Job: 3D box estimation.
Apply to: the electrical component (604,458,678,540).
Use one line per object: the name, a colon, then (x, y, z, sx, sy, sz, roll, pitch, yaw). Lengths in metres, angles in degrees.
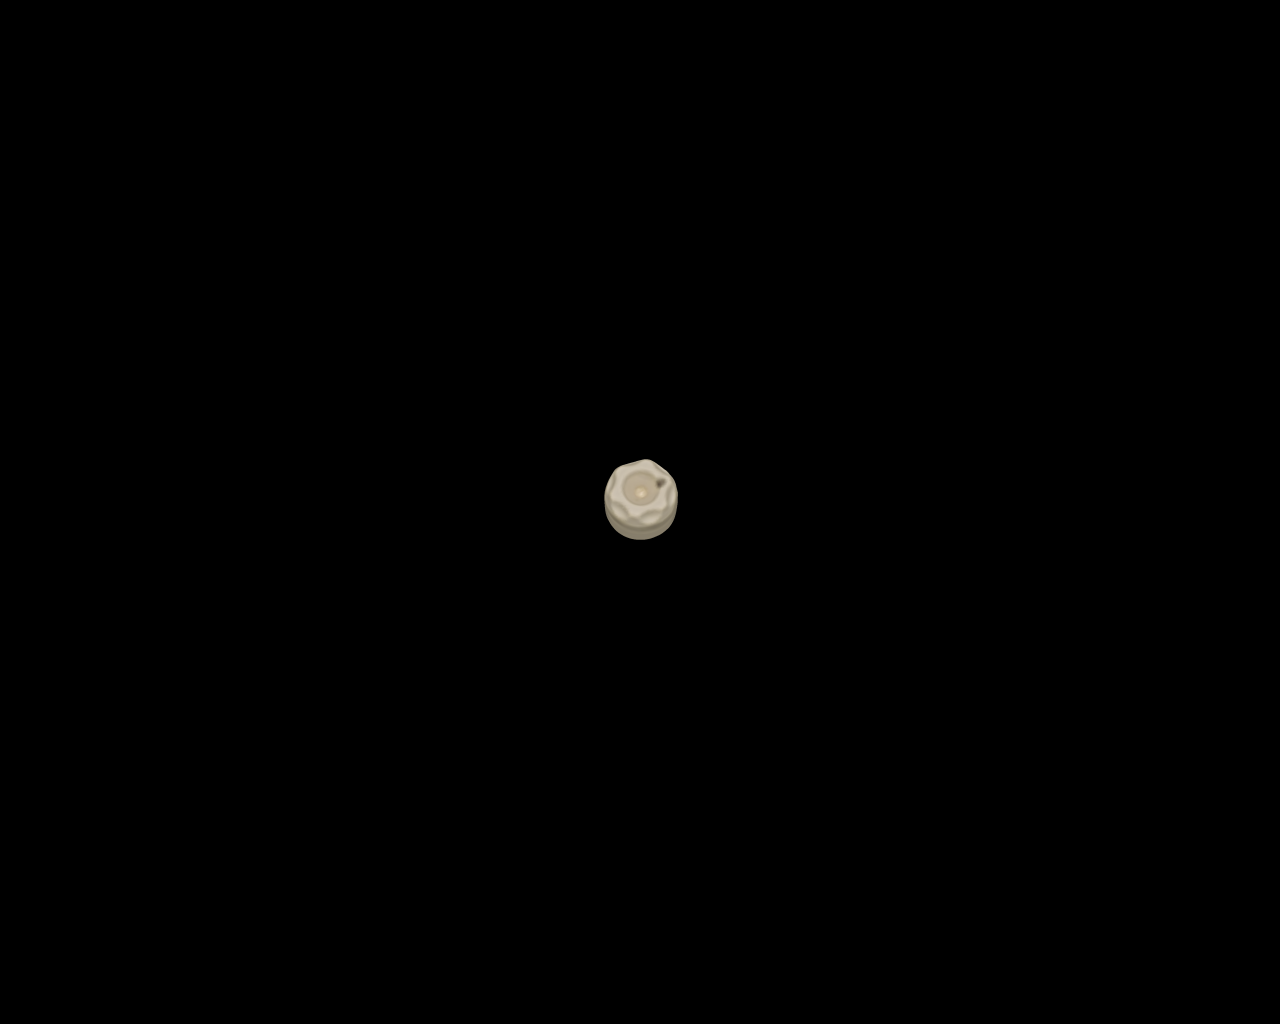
electrical component: (0.001, -0.003, 0.650, 0.043, 0.043, 0.062, 0, -23, 0)
